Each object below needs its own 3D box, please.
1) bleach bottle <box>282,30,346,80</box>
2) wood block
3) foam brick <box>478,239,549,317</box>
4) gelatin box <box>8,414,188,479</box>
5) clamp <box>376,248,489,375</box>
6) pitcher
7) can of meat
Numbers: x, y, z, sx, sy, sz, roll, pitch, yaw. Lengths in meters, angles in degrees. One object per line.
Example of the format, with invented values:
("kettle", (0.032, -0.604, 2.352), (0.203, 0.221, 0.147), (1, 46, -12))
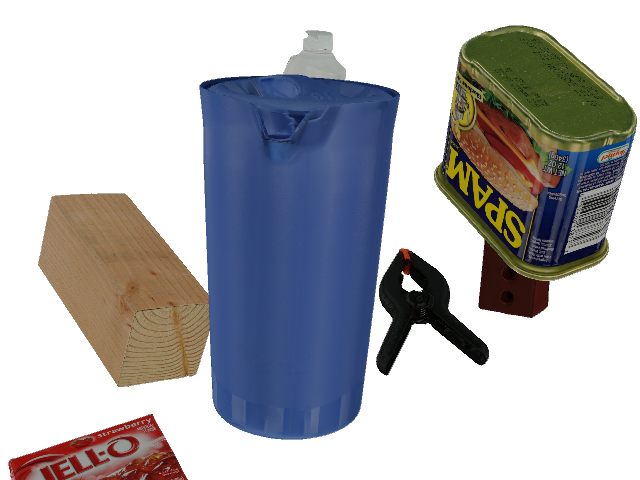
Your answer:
("bleach bottle", (-0.005, -0.093, 1.130), (0.103, 0.251, 0.067), (20, 23, 40))
("wood block", (-0.199, 0.043, 1.076), (0.090, 0.091, 0.206), (-4, 35, -38))
("foam brick", (0.179, 0.025, 0.971), (0.053, 0.078, 0.051), (9, 16, 26))
("gelatin box", (-0.125, 0.140, 0.603), (0.089, 0.030, 0.073), (-15, 28, -20))
("clamp", (0.119, 0.078, 1.175), (0.120, 0.171, 0.039), (5, -43, -5))
("pitcher", (-0.017, 0.005, 0.751), (0.148, 0.243, 0.145), (-10, 21, -37))
("can of meat", (0.104, -0.045, 0.529), (0.057, 0.084, 0.102), (-17, 46, -21))
